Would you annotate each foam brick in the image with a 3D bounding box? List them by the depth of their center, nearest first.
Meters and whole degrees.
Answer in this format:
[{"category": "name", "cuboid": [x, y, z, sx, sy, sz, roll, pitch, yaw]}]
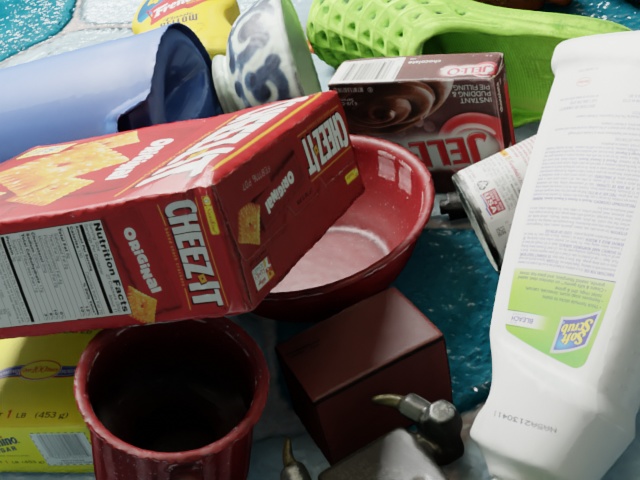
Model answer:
[{"category": "foam brick", "cuboid": [0.024, 0.071, 0.570, 0.078, 0.051, 0.053, -26, 38, -12]}]

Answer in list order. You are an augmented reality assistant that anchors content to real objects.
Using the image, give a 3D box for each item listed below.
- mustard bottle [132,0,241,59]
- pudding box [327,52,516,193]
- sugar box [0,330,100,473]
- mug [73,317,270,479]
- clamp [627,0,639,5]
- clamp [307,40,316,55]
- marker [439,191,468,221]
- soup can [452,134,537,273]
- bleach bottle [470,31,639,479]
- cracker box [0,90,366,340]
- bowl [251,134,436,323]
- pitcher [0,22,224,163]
[{"category": "mustard bottle", "cuboid": [-0.116, -0.185, 0.934, 0.096, 0.058, 0.191, -16, 37, 4]}, {"category": "pudding box", "cuboid": [0.070, -0.076, 0.705, 0.114, 0.090, 0.039, 3, 40, 25]}, {"category": "sugar box", "cuboid": [-0.143, 0.060, 0.650, 0.093, 0.048, 0.176, -3, 41, 16]}, {"category": "mug", "cuboid": [-0.071, 0.102, 0.531, 0.093, 0.081, 0.117, -8, 48, -15]}, {"category": "clamp", "cuboid": [0.288, -0.232, 0.820, 0.172, 0.039, 0.120, 11, 83, 31]}, {"category": "clamp", "cuboid": [0.084, -0.176, 0.816, 0.210, 0.164, 0.036, -23, 13, 37]}, {"category": "marker", "cuboid": [0.136, -0.028, 0.678, 0.121, 0.020, 0.020, -7, 39, 12]}, {"category": "soup can", "cuboid": [0.138, -0.030, 0.630, 0.102, 0.068, 0.068, -25, 37, 5]}, {"category": "bleach bottle", "cuboid": [0.127, 0.020, 0.526, 0.103, 0.068, 0.251, 6, 69, 51]}, {"category": "cracker box", "cuboid": [-0.105, -0.015, 0.579, 0.214, 0.072, 0.164, -8, 19, 25]}, {"category": "bowl", "cuboid": [-0.004, 0.001, 0.664, 0.162, 0.055, 0.162, -10, 38, 8]}, {"category": "pitcher", "cuboid": [-0.191, -0.070, 0.777, 0.243, 0.149, 0.145, -7, 54, 17]}]
